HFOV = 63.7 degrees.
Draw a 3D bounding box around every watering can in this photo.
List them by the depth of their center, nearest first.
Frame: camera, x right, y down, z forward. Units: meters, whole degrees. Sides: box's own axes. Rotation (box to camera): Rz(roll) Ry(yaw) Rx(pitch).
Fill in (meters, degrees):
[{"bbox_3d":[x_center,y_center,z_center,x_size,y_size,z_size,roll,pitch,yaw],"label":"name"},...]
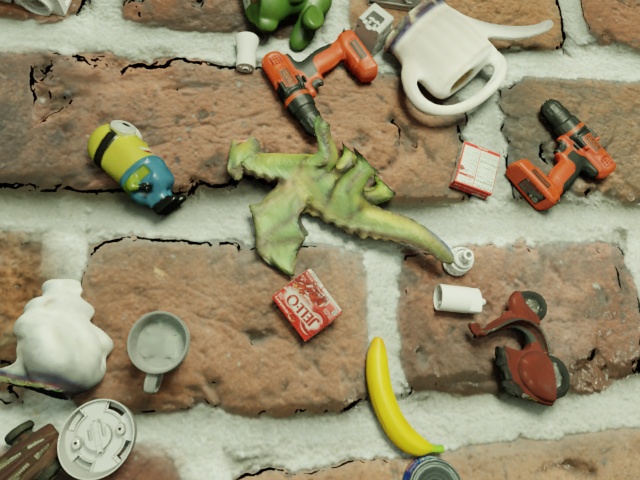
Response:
[{"bbox_3d":[0.273,-0.377,0.987,0.351,0.102,0.225,-41,82,-17],"label":"watering can"}]

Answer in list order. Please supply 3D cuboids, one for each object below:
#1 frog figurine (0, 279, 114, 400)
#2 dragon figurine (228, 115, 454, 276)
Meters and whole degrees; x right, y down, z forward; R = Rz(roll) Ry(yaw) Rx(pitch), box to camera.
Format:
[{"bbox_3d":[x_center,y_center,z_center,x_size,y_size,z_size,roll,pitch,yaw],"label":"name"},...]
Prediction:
[{"bbox_3d":[-0.356,0.133,0.725,0.136,0.121,0.163,31,57,-33],"label":"frog figurine"},{"bbox_3d":[0.003,-0.043,0.859,0.243,0.121,0.413,-43,80,-1],"label":"dragon figurine"}]
